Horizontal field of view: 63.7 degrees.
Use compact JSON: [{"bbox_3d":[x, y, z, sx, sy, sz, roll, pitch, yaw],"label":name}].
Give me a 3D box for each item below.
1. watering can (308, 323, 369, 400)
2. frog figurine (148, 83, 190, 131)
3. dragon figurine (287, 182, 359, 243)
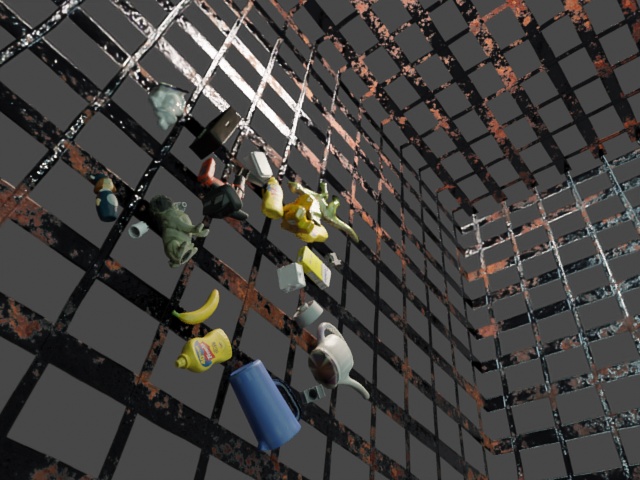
[{"bbox_3d":[0.072,0.480,1.921,0.103,0.348,0.227,-29,178,30],"label":"watering can"},{"bbox_3d":[-0.537,-0.458,1.799,0.137,0.123,0.159,9,94,-65],"label":"frog figurine"},{"bbox_3d":[0.007,-0.115,2.294,0.120,0.411,0.246,-43,175,33],"label":"dragon figurine"}]
